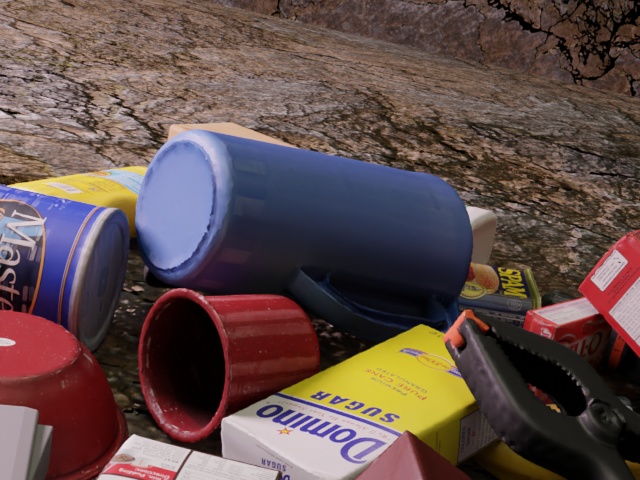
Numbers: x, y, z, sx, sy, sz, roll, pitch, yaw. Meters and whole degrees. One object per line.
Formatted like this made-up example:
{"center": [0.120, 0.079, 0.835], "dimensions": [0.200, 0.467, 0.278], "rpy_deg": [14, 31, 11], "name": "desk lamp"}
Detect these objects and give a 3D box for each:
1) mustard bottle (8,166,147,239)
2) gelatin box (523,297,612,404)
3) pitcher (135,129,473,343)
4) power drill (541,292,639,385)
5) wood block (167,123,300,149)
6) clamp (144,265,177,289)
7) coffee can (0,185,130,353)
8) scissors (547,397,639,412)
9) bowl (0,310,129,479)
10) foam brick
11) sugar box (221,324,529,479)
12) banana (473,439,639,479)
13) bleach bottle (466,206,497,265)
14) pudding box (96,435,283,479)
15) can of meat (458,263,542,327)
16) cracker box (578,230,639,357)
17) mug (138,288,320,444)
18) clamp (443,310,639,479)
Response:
{"center": [-0.190, -0.031, 0.957], "dimensions": [0.096, 0.058, 0.191], "rpy_deg": [17, 19, 28], "name": "mustard bottle"}
{"center": [0.181, 0.085, 0.797], "dimensions": [0.089, 0.073, 0.030], "rpy_deg": [-8, 27, -45], "name": "gelatin box"}
{"center": [-0.005, 0.001, 0.785], "dimensions": [0.242, 0.145, 0.149], "rpy_deg": [11, -7, -42], "name": "pitcher"}
{"center": [0.291, 0.073, 0.928], "dimensions": [0.185, 0.057, 0.187], "rpy_deg": [23, 24, 21], "name": "power drill"}
{"center": [-0.050, -0.042, 1.022], "dimensions": [0.206, 0.090, 0.090], "rpy_deg": [24, 22, 36], "name": "wood block"}
{"center": [-0.068, 0.030, 0.863], "dimensions": [0.120, 0.039, 0.171], "rpy_deg": [32, 16, 1], "name": "clamp"}
{"center": [-0.214, 0.014, 0.735], "dimensions": [0.140, 0.103, 0.102], "rpy_deg": [12, 18, 5], "name": "coffee can"}
{"center": [0.194, 0.123, 0.774], "dimensions": [0.096, 0.016, 0.201], "rpy_deg": [-4, -4, 23], "name": "scissors"}
{"center": [-0.188, 0.084, 0.619], "dimensions": [0.162, 0.055, 0.162], "rpy_deg": [10, 18, -4], "name": "bowl"}
{"center": [0.056, 0.144, 0.532], "dimensions": [0.078, 0.053, 0.051], "rpy_deg": [40, 11, -19], "name": "foam brick"}
{"center": [0.036, 0.108, 0.640], "dimensions": [0.093, 0.048, 0.175], "rpy_deg": [21, 27, 41], "name": "sugar box"}
{"center": [0.183, 0.145, 0.676], "dimensions": [0.198, 0.037, 0.069], "rpy_deg": [11, 18, 1], "name": "banana"}
{"center": [0.043, -0.024, 1.069], "dimensions": [0.251, 0.068, 0.102], "rpy_deg": [16, 19, 24], "name": "bleach bottle"}
{"center": [-0.073, 0.145, 0.527], "dimensions": [0.090, 0.039, 0.113], "rpy_deg": [13, 20, 6], "name": "pudding box"}
{"center": [0.133, 0.055, 0.890], "dimensions": [0.084, 0.057, 0.102], "rpy_deg": [9, 18, 2], "name": "can of meat"}
{"center": [0.320, 0.076, 0.778], "dimensions": [0.163, 0.072, 0.214], "rpy_deg": [-10, 51, -42], "name": "cracker box"}
{"center": [-0.062, 0.079, 0.676], "dimensions": [0.081, 0.093, 0.117], "rpy_deg": [0, -16, -44], "name": "mug"}
{"center": [0.156, 0.120, 0.607], "dimensions": [0.210, 0.036, 0.164], "rpy_deg": [36, 35, 5], "name": "clamp"}
